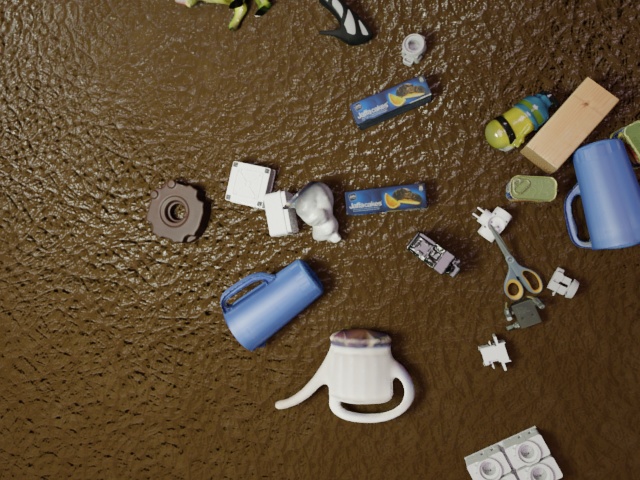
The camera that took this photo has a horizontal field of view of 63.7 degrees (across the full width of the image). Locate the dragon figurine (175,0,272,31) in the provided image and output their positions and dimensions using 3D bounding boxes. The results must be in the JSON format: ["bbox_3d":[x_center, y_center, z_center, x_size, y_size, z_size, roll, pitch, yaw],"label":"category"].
[{"bbox_3d":[-0.206,-0.731,1.394,0.409,0.245,0.121,-29,-16,7],"label":"dragon figurine"}]

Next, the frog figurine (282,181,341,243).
[{"bbox_3d":[0.004,-0.065,1.291,0.159,0.122,0.138,44,11,1],"label":"frog figurine"}]

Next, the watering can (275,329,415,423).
[{"bbox_3d":[0.057,0.332,1.270,0.347,0.225,0.104,0,-4,11],"label":"watering can"}]
